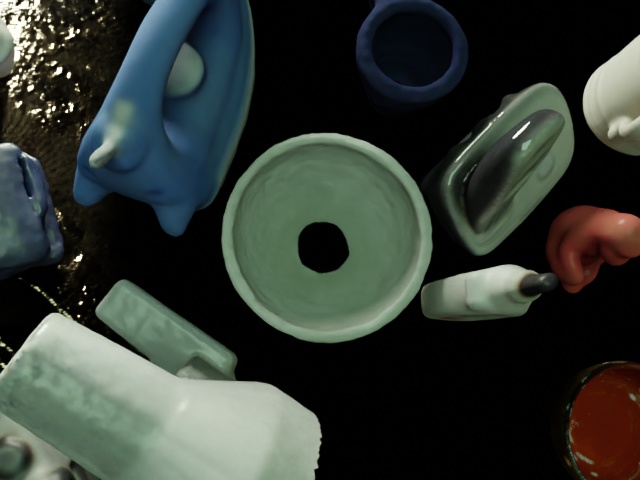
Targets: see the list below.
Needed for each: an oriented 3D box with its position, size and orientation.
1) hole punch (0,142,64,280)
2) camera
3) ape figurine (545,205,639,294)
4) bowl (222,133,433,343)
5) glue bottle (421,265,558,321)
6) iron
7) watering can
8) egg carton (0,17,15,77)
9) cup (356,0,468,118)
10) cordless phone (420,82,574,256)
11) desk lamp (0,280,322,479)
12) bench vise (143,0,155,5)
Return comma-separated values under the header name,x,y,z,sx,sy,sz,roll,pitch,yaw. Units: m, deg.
name,x,y,z,sx,sy,sz,roll,pitch,yaw
hole punch,-0.270,-0.023,0.453,0.101,0.091,0.108,-19,82,-7
camera,-0.236,0.198,0.412,0.137,0.100,0.143,-32,84,-9
ape figurine,0.240,0.003,0.488,0.078,0.092,0.076,-9,81,-6
bowl,0.004,0.002,0.479,0.167,0.074,0.167,1,80,-4
glue bottle,0.132,0.040,0.432,0.078,0.173,0.037,-3,80,-5
iron,-0.116,-0.143,0.460,0.118,0.141,0.258,18,79,-1
watering can,0.314,-0.153,0.470,0.101,0.194,0.173,20,79,0
egg carton,-0.341,-0.156,0.482,0.150,0.069,0.107,-41,85,-10
cup,0.065,-0.158,0.501,0.092,0.095,0.118,-26,83,-8
cordless phone,0.162,-0.069,0.447,0.094,0.185,0.148,42,80,4
desk lamp,-0.108,0.114,0.379,0.203,0.213,0.118,34,79,2
bench vise,-0.107,-0.293,0.448,0.121,0.219,0.207,31,79,2
